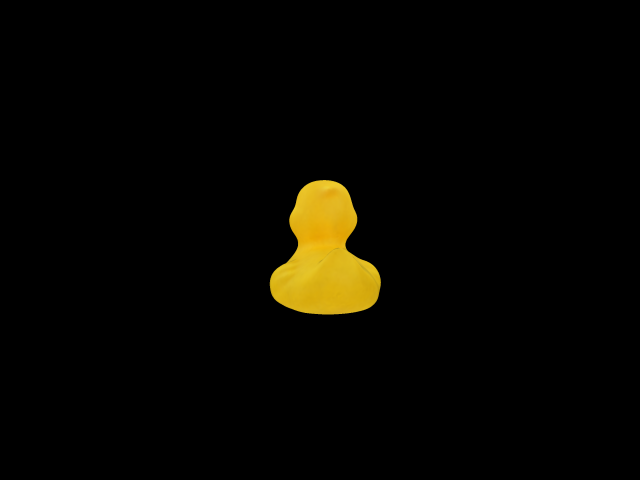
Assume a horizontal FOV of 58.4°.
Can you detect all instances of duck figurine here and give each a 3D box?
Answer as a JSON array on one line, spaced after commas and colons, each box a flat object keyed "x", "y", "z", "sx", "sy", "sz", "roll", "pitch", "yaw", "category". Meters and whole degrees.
[{"x": 0.004, "y": 0.001, "z": 0.400, "sx": 0.077, "sy": 0.086, "sz": 0.104, "roll": -1, "pitch": 7, "yaw": -11, "category": "duck figurine"}]
